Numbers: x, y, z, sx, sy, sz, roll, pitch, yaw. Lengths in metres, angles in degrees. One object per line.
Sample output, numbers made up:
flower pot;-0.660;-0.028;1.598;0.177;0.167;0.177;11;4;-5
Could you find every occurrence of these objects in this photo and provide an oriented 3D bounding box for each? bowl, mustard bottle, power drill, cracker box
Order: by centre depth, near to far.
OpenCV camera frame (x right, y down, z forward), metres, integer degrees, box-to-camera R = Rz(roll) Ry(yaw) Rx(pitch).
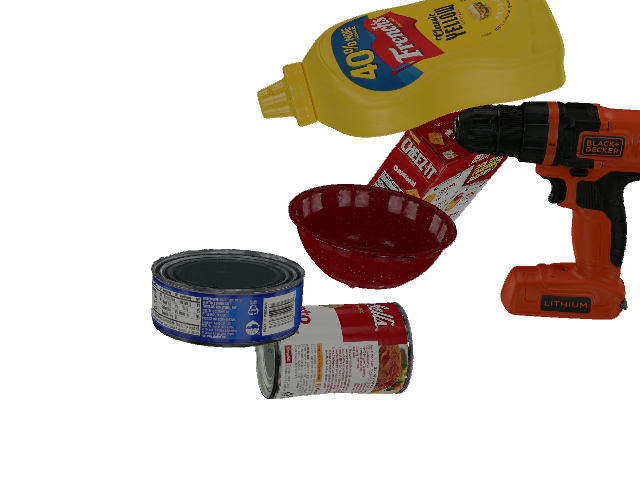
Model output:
mustard bottle;0.053;-0.113;0.691;0.191;0.096;0.058;-16;-40;2
power drill;0.198;-0.026;0.901;0.184;0.188;0.057;4;28;5
bowl;0.046;0.002;1.020;0.162;0.055;0.162;6;25;-3
cracker box;0.114;-0.054;1.238;0.163;0.072;0.214;-22;-25;-47

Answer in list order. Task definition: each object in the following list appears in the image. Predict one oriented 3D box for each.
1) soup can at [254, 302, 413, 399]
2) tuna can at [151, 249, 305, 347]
soup can;0.008;0.080;0.779;0.102;0.068;0.069;-1;0;-16
tuna can;-0.052;0.031;0.600;0.086;0.034;0.086;3;14;-1
